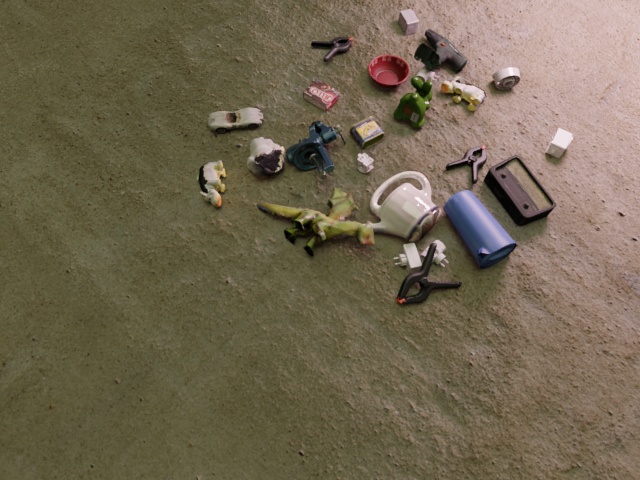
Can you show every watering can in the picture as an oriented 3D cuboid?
[{"bbox_3d":[0.246,-0.073,1.684,0.350,0.102,0.227,-45,69,-9],"label":"watering can"}]

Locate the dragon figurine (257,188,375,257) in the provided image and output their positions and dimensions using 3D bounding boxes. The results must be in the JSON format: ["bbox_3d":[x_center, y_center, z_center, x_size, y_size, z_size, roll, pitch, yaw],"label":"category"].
[{"bbox_3d":[0.005,-0.085,1.679,0.246,0.119,0.415,-37,55,-27],"label":"dragon figurine"}]

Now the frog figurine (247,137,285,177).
[{"bbox_3d":[-0.198,-0.291,1.802,0.138,0.120,0.161,-40,34,-10],"label":"frog figurine"}]
